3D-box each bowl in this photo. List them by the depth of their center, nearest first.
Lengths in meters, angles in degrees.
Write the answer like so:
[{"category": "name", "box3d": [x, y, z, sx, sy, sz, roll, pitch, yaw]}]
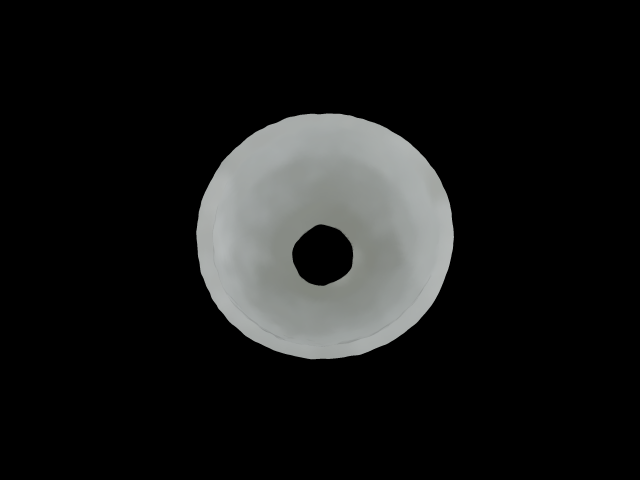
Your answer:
[{"category": "bowl", "box3d": [0.004, 0.001, 0.400, 0.167, 0.075, 0.167, 0, 74, 0]}]
